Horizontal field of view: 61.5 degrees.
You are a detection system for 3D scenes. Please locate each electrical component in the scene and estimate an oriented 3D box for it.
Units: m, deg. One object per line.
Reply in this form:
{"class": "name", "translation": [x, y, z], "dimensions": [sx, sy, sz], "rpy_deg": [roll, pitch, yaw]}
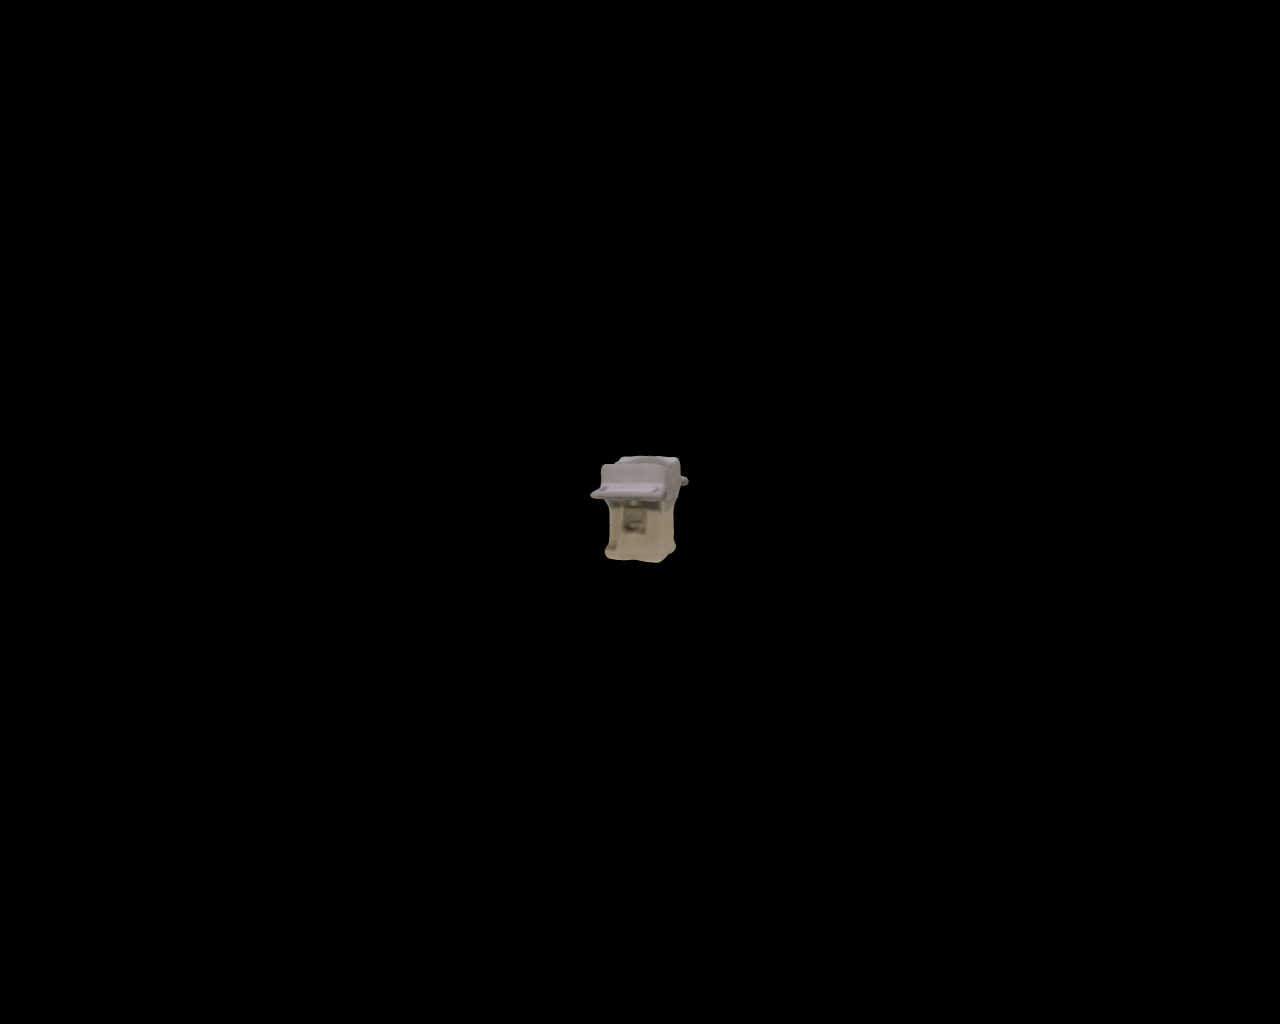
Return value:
{"class": "electrical component", "translation": [0.001, -0.003, 0.650], "dimensions": [0.042, 0.063, 0.081], "rpy_deg": [3, 10, 15]}
